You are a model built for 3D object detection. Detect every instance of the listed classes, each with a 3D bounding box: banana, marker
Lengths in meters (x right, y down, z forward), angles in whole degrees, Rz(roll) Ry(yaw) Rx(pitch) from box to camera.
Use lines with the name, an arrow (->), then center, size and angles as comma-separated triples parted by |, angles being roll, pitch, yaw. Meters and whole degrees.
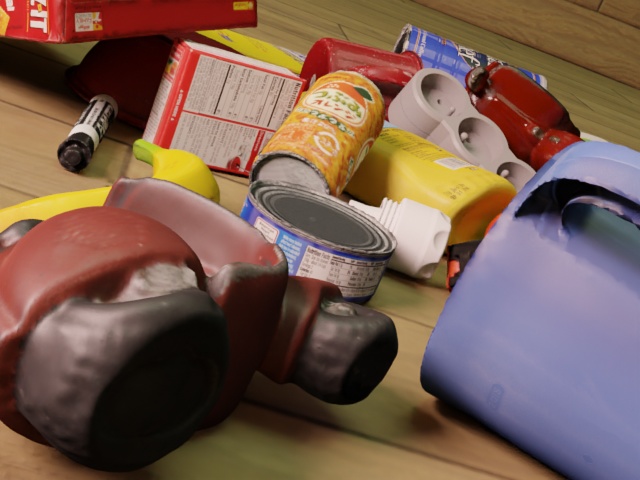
banana -> -0.092, -0.016, 0.526 | 0.070, 0.037, 0.197 | 6, 14, 9
marker -> -0.137, -0.065, 0.634 | 0.020, 0.020, 0.121 | 19, 18, -10

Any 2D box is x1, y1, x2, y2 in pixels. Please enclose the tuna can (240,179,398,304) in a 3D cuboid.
tuna can -> -0.004, 0.001, 0.577 | 0.086, 0.034, 0.086 | 20, 18, -7

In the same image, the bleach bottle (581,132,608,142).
bleach bottle -> 0.270, -0.020, 0.921 | 0.102, 0.068, 0.251 | 13, 22, -24

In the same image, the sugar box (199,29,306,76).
sugar box -> -0.054, -0.150, 0.938 | 0.175, 0.048, 0.093 | 9, 21, -32

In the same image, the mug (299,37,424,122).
mug -> 0.034, -0.121, 0.871 | 0.081, 0.093, 0.117 | 10, -7, -21

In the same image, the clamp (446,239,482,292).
clamp -> 0.161, 0.010, 0.575 | 0.210, 0.036, 0.164 | -2, -11, 26

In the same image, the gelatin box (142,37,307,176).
gelatin box -> -0.062, -0.083, 0.688 | 0.089, 0.073, 0.030 | 9, 21, -34

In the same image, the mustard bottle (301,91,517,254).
mustard bottle -> 0.039, -0.058, 0.758 | 0.192, 0.058, 0.096 | 33, 26, 29

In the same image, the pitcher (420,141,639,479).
pitcher -> 0.171, 0.066, 0.428 | 0.243, 0.145, 0.149 | 33, 17, 23

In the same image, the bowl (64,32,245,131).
bowl -> -0.100, -0.118, 0.777 | 0.162, 0.055, 0.162 | 20, 17, -7

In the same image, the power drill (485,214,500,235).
power drill -> 0.223, 0.031, 0.727 | 0.188, 0.057, 0.184 | 31, 21, 32

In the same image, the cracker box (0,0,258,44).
cracker box -> -0.172, -0.176, 0.698 | 0.214, 0.072, 0.163 | 14, 21, 37

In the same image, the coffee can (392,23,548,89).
coffee can -> 0.128, -0.131, 1.006 | 0.140, 0.103, 0.103 | 20, 18, -5
